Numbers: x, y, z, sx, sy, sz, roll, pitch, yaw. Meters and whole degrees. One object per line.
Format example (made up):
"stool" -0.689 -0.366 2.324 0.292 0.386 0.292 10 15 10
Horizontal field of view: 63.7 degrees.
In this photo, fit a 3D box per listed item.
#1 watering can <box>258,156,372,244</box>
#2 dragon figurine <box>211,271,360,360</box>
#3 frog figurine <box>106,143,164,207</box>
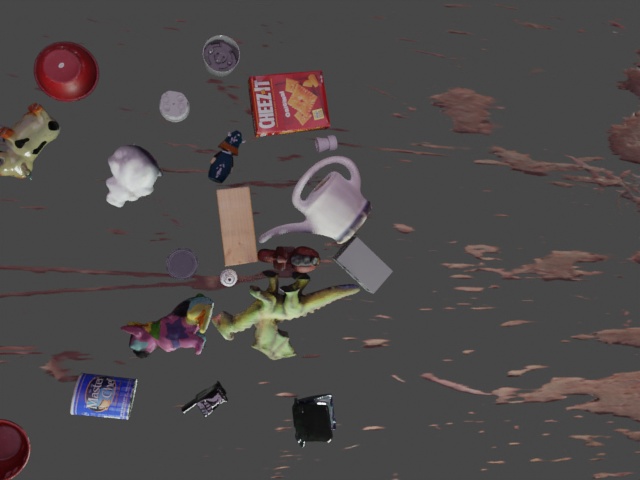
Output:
"watering can" 0.004 -0.074 1.466 0.223 0.104 0.349 41 83 -10
"dragon figurine" -0.097 0.223 1.461 0.410 0.124 0.240 6 106 -11
"frog figurine" -0.502 -0.165 1.348 0.161 0.123 0.135 -50 120 -19
